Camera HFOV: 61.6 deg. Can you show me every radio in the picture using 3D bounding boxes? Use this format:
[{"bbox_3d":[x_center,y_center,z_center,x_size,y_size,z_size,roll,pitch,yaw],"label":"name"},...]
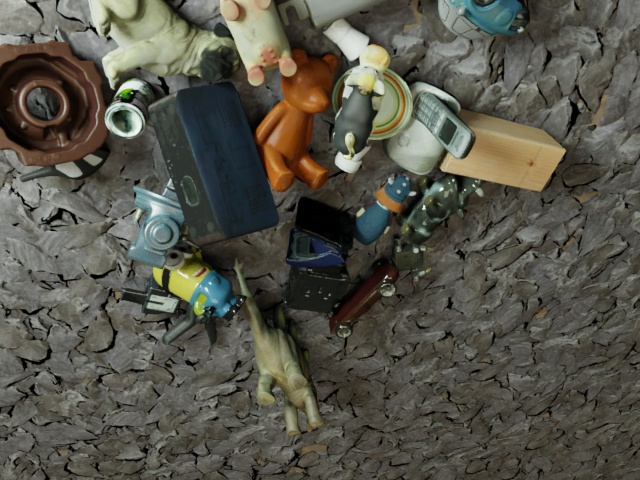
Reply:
[{"bbox_3d":[-0.155,-0.110,0.797,0.073,0.131,0.229,-14,98,38],"label":"radio"}]

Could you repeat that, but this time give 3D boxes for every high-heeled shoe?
[{"bbox_3d":[-0.425,-0.184,0.783,0.145,0.086,0.248,-23,131,-4],"label":"high-heeled shoe"}]

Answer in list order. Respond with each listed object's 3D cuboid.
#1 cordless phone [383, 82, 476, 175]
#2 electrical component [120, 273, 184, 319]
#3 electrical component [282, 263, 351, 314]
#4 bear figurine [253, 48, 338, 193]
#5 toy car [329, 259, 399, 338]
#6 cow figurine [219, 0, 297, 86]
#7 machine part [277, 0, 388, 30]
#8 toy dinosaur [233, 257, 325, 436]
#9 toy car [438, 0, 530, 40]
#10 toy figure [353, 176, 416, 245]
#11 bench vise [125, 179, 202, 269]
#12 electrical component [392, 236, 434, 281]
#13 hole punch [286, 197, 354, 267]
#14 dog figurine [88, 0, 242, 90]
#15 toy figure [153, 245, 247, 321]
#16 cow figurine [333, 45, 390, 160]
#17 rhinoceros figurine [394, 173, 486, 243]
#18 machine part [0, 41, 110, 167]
[{"bbox_3d":[0.186,-0.157,0.869,0.089,0.184,0.146,7,125,-23],"label":"cordless phone"},{"bbox_3d":[-0.323,0.107,1.047,0.119,0.048,0.074,12,123,-21],"label":"electrical component"},{"bbox_3d":[-0.006,0.085,1.095,0.115,0.058,0.134,8,125,-20],"label":"electrical component"},{"bbox_3d":[-0.024,-0.188,0.841,0.120,0.132,0.195,-8,141,-48],"label":"bear figurine"},{"bbox_3d":[0.091,0.127,1.128,0.053,0.089,0.202,30,115,-26],"label":"toy car"},{"bbox_3d":[-0.098,-0.320,0.716,0.085,0.127,0.194,-22,130,4],"label":"cow figurine"},{"bbox_3d":[0.056,-0.362,0.749,0.243,0.079,0.079,-20,129,5],"label":"machine part"},{"bbox_3d":[-0.083,0.245,1.110,0.105,0.199,0.470,-17,127,1],"label":"toy dinosaur"},{"bbox_3d":[0.229,-0.352,0.791,0.161,0.109,0.103,19,144,-38],"label":"toy car"},{"bbox_3d":[0.117,-0.060,1.011,0.064,0.058,0.154,22,115,-34],"label":"toy figure"},{"bbox_3d":[-0.237,-0.068,0.872,0.129,0.224,0.240,21,88,-8],"label":"bench vise"},{"bbox_3d":[0.190,0.037,1.109,0.078,0.045,0.102,-7,128,-9],"label":"electrical component"},{"bbox_3d":[-0.002,-0.003,0.985,0.116,0.142,0.092,20,120,-10],"label":"hole punch"},{"bbox_3d":[-0.209,-0.299,0.739,0.190,0.121,0.172,-16,134,-19],"label":"dog figurine"},{"bbox_3d":[-0.227,0.084,0.991,0.180,0.082,0.089,37,103,1],"label":"toy figure"},{"bbox_3d":[0.060,-0.207,0.822,0.068,0.098,0.167,17,139,3],"label":"cow figurine"},{"bbox_3d":[0.229,-0.065,1.021,0.112,0.073,0.190,30,116,-29],"label":"rhinoceros figurine"},{"bbox_3d":[-0.385,-0.188,0.748,0.179,0.056,0.179,-9,106,-35],"label":"machine part"}]
